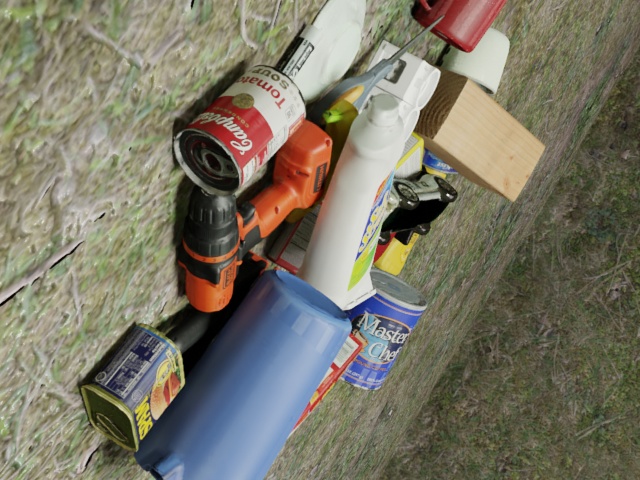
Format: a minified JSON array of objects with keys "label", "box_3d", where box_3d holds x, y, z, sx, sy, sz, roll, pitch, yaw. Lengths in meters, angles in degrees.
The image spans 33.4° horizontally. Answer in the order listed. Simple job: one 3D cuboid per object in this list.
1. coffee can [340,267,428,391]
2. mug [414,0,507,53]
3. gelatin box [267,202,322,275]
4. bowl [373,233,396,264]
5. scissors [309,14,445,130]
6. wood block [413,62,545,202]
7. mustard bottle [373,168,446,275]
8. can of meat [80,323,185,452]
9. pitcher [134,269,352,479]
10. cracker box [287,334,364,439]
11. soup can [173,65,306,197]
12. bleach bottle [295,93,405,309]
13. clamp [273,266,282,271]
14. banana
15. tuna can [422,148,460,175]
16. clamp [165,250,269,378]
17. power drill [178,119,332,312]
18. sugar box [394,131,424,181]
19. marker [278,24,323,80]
[{"label":"coffee can","box_3d":[0.072,0.123,1.482,0.140,0.103,0.102,-62,164,16]},{"label":"mug","box_3d":[0.156,-0.275,1.230,0.117,0.093,0.081,27,100,-43]},{"label":"gelatin box","box_3d":[-0.008,0.001,1.237,0.073,0.030,0.089,31,88,-30]},{"label":"bowl","box_3d":[0.067,-0.019,1.450,0.162,0.055,0.162,-53,163,-25]},{"label":"scissors","box_3d":[0.060,-0.172,1.173,0.201,0.016,0.096,-37,162,-29]},{"label":"wood block","box_3d":[0.196,-0.141,1.401,0.205,0.091,0.090,29,91,-45]},{"label":"mustard bottle","box_3d":[0.135,-0.042,1.606,0.192,0.058,0.096,-61,159,4]},{"label":"can of meat","box_3d":[-0.173,0.139,1.006,0.083,0.057,0.102,-53,163,-30]},{"label":"pitcher","box_3d":[-0.070,0.156,1.103,0.243,0.145,0.149,-56,-159,7]},{"label":"cracker box","box_3d":[-0.047,0.211,1.404,0.164,0.072,0.214,-46,174,-36]},{"label":"soup can","box_3d":[-0.066,-0.093,0.900,0.102,0.068,0.068,-49,160,-34]},{"label":"bleach bottle","box_3d":[0.037,-0.042,1.110,0.102,0.068,0.251,-50,162,-42]},{"label":"clamp","box_3d":[-0.094,0.120,1.190,0.210,0.036,0.164,-58,171,32]},{"label":"banana","box_3d":[0.005,-0.090,1.139,0.069,0.037,0.198,-24,156,-28]},{"label":"tuna can","box_3d":[0.173,-0.130,1.516,0.086,0.086,0.034,-36,150,-54]},{"label":"clamp","box_3d":[-0.115,0.085,1.120,0.171,0.039,0.120,-47,172,-34]},{"label":"power drill","box_3d":[-0.064,-0.037,1.028,0.187,0.057,0.184,-46,163,-32]},{"label":"sugar box","box_3d":[0.057,-0.058,1.335,0.176,0.048,0.093,-43,159,-17]},{"label":"marker","box_3d":[-0.037,-0.145,0.982,0.121,0.020,0.020,-57,163,-10]}]
